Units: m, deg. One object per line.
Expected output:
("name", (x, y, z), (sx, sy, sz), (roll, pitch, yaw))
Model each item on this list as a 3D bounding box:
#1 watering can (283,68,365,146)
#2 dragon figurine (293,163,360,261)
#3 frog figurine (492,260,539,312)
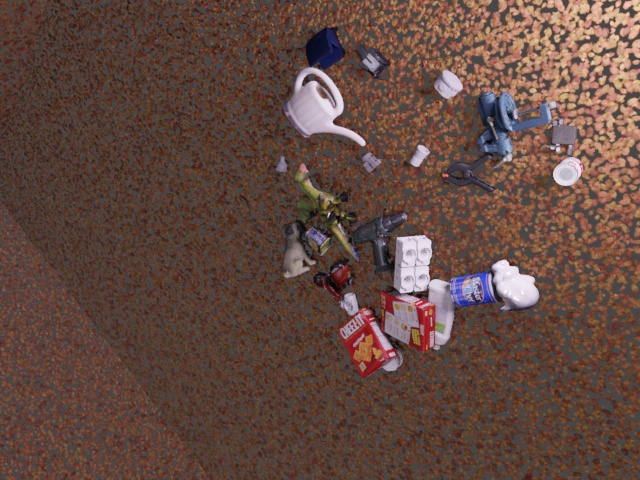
("watering can", (0.002, -0.443, 1.853), (0.221, 0.347, 0.105), (-31, 1, 37))
("dragon figurine", (0.006, -0.099, 1.972), (0.124, 0.404, 0.243), (-34, 25, -32))
("frog figurine", (0.612, 0.139, 1.615), (0.138, 0.159, 0.123), (-14, 5, -15))
